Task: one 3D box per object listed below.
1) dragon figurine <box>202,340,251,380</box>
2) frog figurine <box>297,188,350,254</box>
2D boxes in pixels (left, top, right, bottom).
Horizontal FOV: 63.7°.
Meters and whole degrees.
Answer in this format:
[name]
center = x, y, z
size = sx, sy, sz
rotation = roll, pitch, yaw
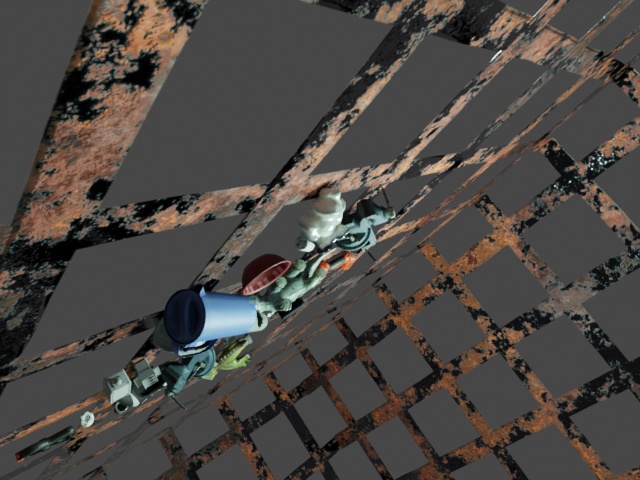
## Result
[dragon figurine]
center = -0.421, 0.502, 2.107
size = 0.244, 0.124, 0.402
rotation = -21, -20, -22
[frog figurine]
center = 0.004, -0.067, 1.323
size = 0.138, 0.156, 0.125
rotation = -23, 36, -14
